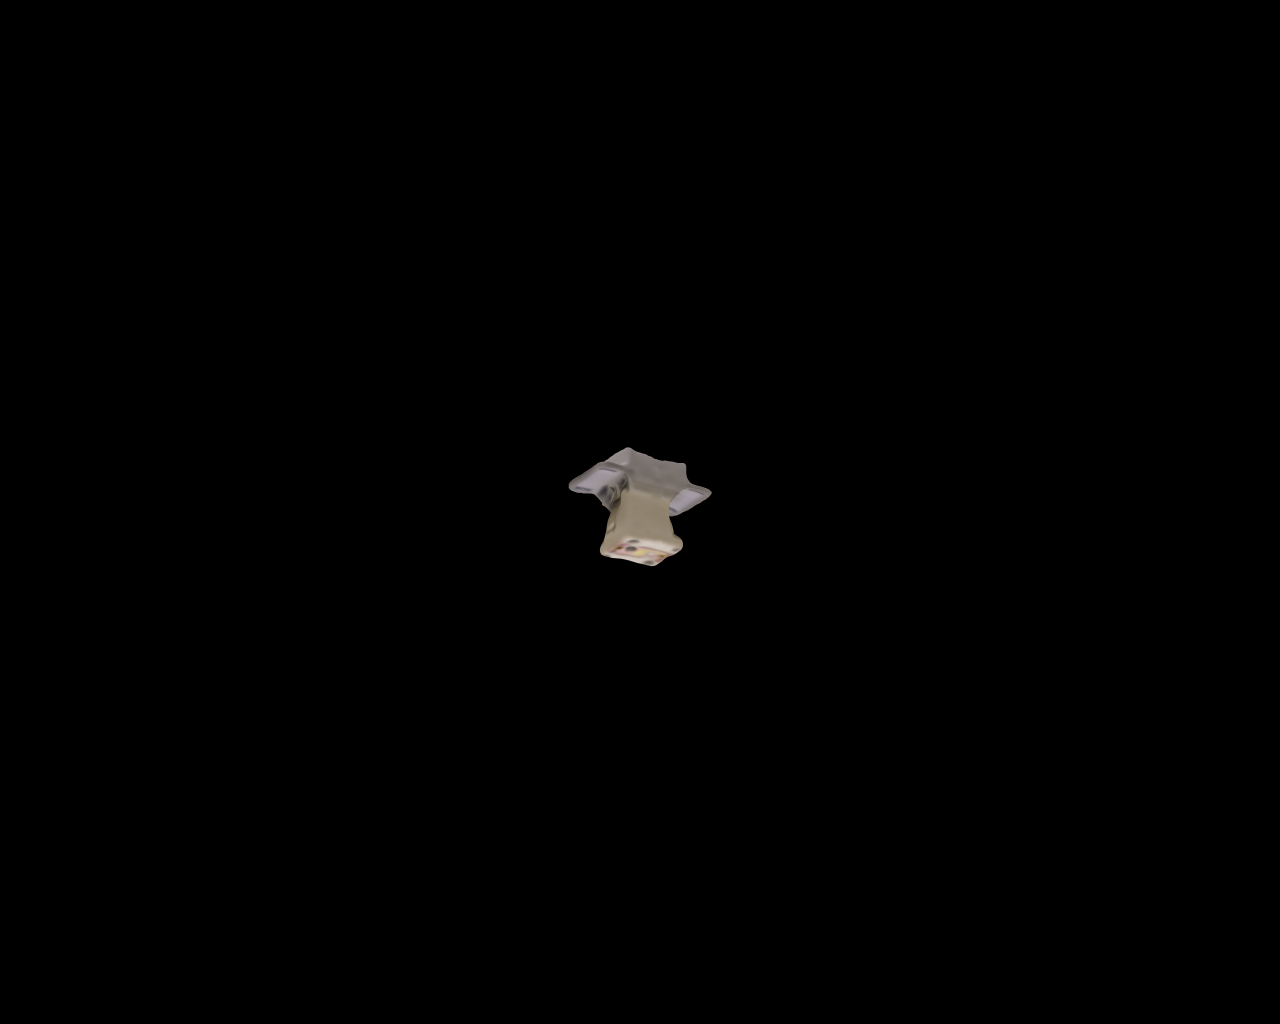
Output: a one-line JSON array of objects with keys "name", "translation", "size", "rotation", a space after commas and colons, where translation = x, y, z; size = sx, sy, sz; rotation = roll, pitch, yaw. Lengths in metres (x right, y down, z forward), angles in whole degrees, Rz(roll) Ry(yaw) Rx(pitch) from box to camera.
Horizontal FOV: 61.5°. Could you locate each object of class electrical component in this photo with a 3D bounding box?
[{"name": "electrical component", "translation": [0.001, -0.003, 0.650], "size": [0.081, 0.064, 0.042], "rotation": [14, -27, -29]}]
